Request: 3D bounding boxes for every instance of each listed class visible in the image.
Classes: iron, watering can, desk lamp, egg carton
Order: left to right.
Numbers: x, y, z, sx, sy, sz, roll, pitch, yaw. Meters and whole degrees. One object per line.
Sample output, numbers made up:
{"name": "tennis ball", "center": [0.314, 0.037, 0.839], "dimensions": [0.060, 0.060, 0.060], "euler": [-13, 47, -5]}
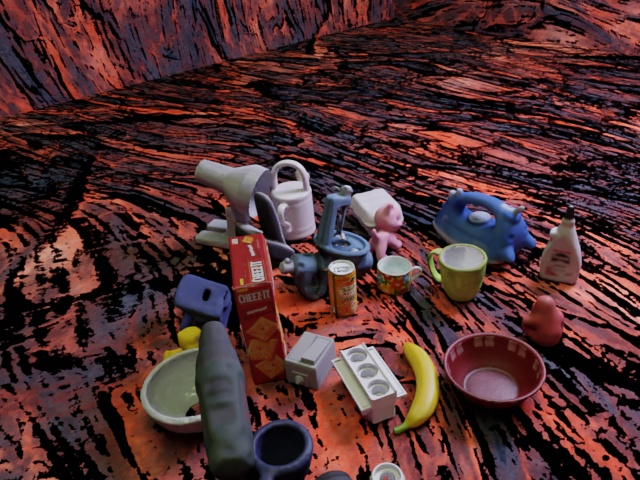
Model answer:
{"name": "desk lamp", "center": [-0.211, -0.087, 1.365], "dimensions": [0.202, 0.214, 0.118], "euler": [8, 34, 20]}
{"name": "watering can", "center": [-0.069, -0.110, 1.399], "dimensions": [0.101, 0.194, 0.172], "euler": [-7, 32, -2]}
{"name": "egg carton", "center": [0.139, -0.071, 1.423], "dimensions": [0.107, 0.069, 0.150], "euler": [-15, 33, -14]}
{"name": "iron", "center": [0.353, -0.050, 1.289], "dimensions": [0.119, 0.142, 0.257], "euler": [-27, 38, -30]}

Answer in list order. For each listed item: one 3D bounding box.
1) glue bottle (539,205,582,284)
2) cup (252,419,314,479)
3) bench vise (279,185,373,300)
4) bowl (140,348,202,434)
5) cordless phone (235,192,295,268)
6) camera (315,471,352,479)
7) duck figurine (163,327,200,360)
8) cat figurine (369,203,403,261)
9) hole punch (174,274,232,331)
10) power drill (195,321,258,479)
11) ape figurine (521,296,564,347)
{"name": "glue bottle", "center": [0.489, 0.007, 1.148], "dimensions": [0.078, 0.173, 0.037], "euler": [9, 35, 22]}
{"name": "cup", "center": [-0.055, 0.325, 0.795], "dimensions": [0.091, 0.095, 0.118], "euler": [5, 33, 16]}
{"name": "bench vise", "center": [0.020, 0.008, 1.173], "dimensions": [0.121, 0.220, 0.208], "euler": [22, 41, 37]}
{"name": "bowl", "center": [-0.203, 0.259, 0.942], "dimensions": [0.167, 0.075, 0.167], "euler": [-4, 32, 3]}
{"name": "cordless phone", "center": [-0.135, -0.038, 1.303], "dimensions": [0.094, 0.185, 0.147], "euler": [-31, 40, -34]}
{"name": "camera", "center": [0.048, 0.355, 0.726], "dimensions": [0.143, 0.101, 0.136], "euler": [-13, 33, -12]}
{"name": "duck figurine", "center": [-0.234, 0.197, 1.036], "dimensions": [0.104, 0.086, 0.077], "euler": [-8, 32, -4]}
{"name": "cat figurine", "center": [0.146, -0.029, 1.309], "dimensions": [0.067, 0.118, 0.128], "euler": [14, 37, 28]}
{"name": "hole punch", "center": [-0.232, 0.123, 1.149], "dimensions": [0.101, 0.091, 0.108], "euler": [-4, 32, 3]}
{"name": "power drill", "center": [-0.129, 0.257, 0.807], "dimensions": [0.076, 0.209, 0.229], "euler": [-12, 32, -10]}
{"name": "ape figurine", "center": [0.402, 0.139, 1.027], "dimensions": [0.077, 0.092, 0.076], "euler": [-2, 32, 6]}
